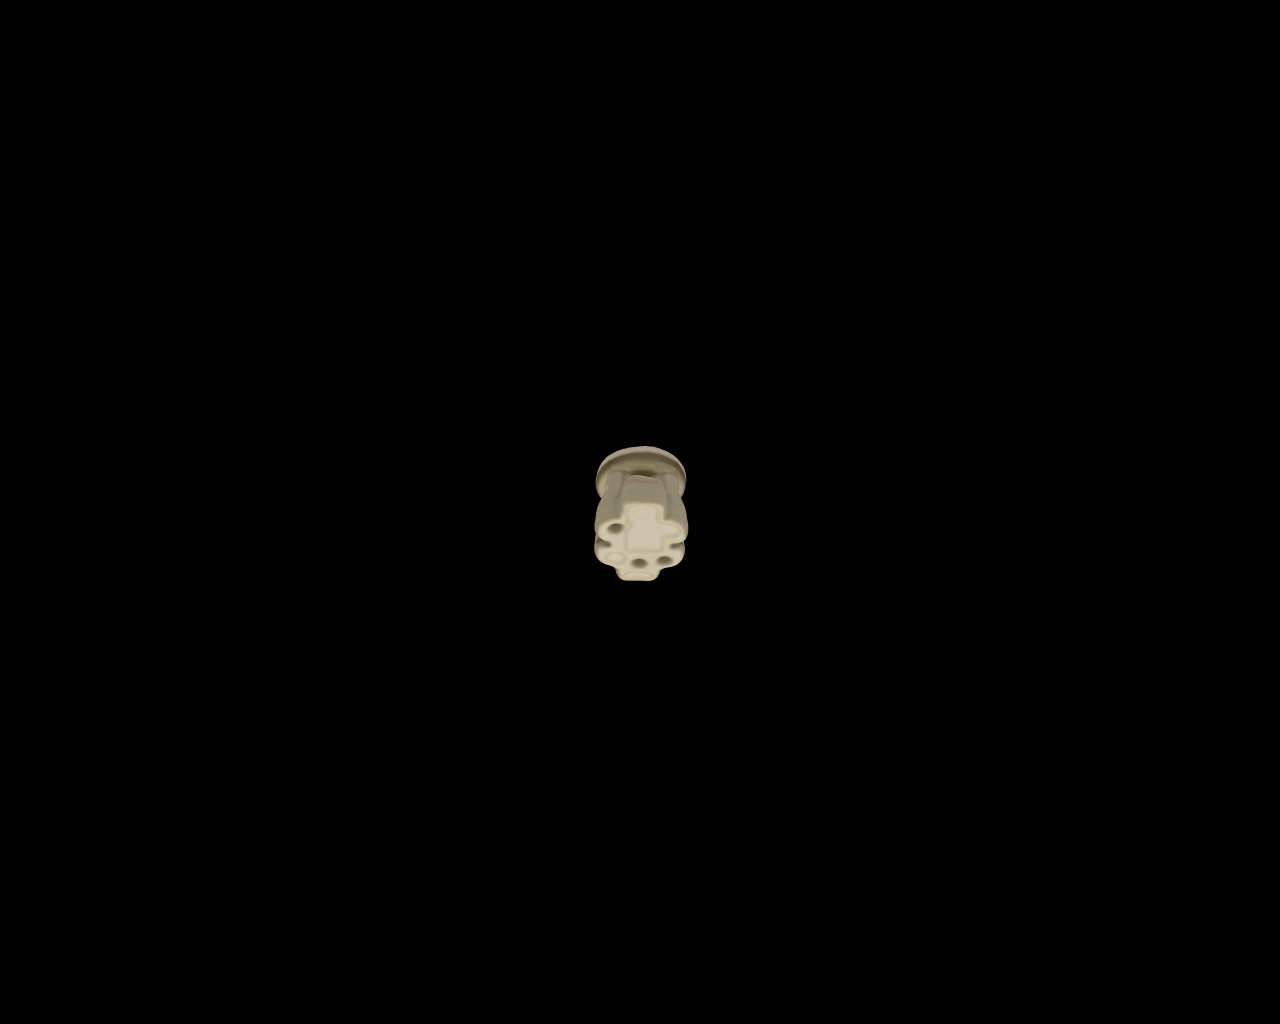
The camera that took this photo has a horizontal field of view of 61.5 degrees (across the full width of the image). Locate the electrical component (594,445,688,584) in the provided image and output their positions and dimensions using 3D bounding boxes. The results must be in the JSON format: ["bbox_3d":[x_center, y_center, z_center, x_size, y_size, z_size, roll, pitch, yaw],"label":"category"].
[{"bbox_3d":[0.001,-0.003,0.650,0.058,0.057,0.078,2,-40,-2],"label":"electrical component"}]
